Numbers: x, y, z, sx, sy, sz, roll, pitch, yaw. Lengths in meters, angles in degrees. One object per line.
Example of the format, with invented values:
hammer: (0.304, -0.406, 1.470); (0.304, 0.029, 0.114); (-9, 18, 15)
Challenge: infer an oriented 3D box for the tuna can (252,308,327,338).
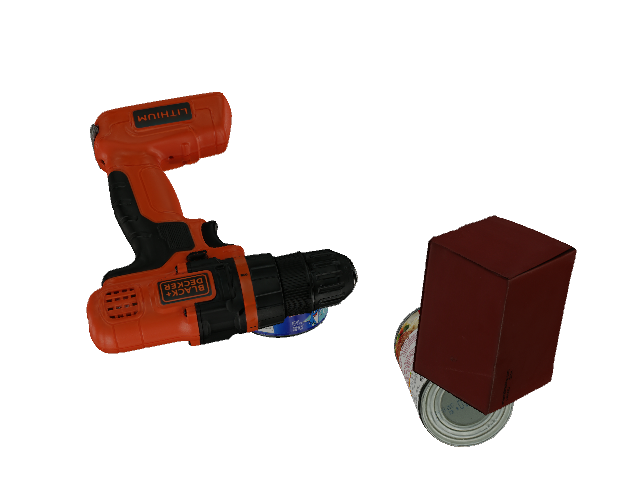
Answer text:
tuna can: (-0.036, 0.056, 0.999); (0.086, 0.034, 0.086); (-4, 26, 2)

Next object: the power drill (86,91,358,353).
power drill: (-0.082, -0.017, 0.756); (0.184, 0.188, 0.057); (-10, -33, -11)

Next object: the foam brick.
foam brick: (0.084, 0.035, 0.523); (0.052, 0.078, 0.051); (-18, 35, -38)

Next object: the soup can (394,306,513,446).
soup can: (0.094, 0.094, 0.766); (0.068, 0.068, 0.102); (0, 19, -6)
